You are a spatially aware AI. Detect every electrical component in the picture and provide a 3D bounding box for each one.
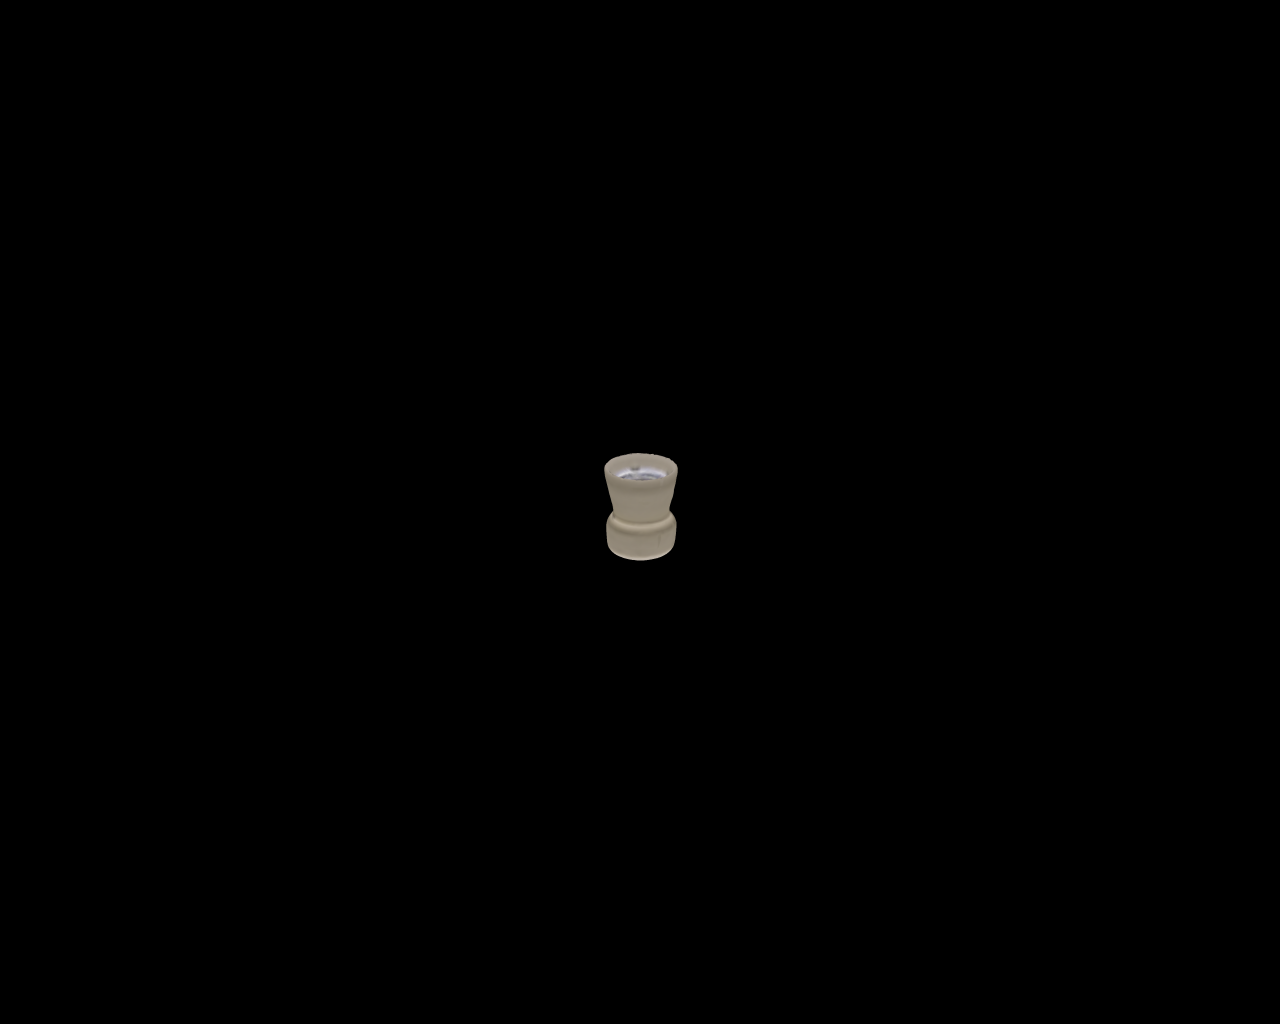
[{"bbox_3d":[0.001,-0.003,0.650,0.045,0.055,0.045,0,25,0],"label":"electrical component"}]
